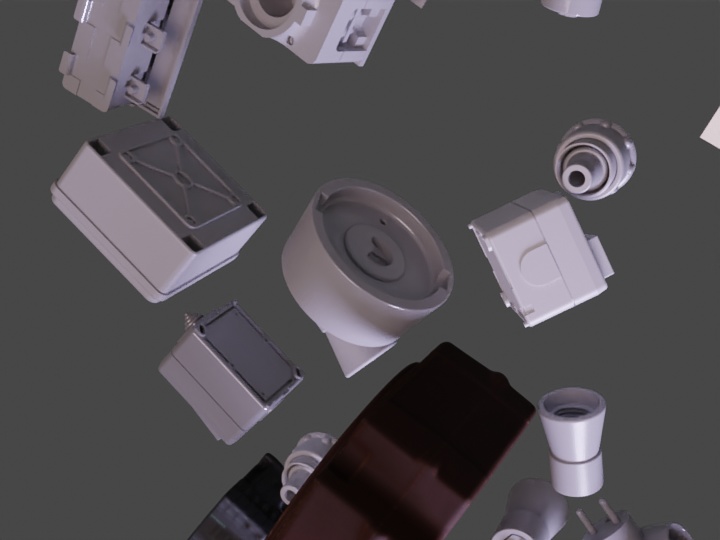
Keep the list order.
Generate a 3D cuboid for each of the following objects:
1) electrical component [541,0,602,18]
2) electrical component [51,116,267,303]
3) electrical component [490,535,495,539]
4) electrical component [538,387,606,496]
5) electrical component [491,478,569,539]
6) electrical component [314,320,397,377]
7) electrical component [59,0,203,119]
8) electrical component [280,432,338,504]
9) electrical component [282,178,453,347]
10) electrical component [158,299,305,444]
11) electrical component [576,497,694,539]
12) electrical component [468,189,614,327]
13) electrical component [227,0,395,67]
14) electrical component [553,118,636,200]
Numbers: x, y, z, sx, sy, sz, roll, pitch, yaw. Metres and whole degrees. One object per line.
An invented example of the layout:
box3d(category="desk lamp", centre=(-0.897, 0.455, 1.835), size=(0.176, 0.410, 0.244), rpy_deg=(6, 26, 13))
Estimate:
box3d(category="electrical component", centre=(0.127, -0.178, 0.615), size=(0.044, 0.044, 0.065), rpy_deg=(20, 120, 17))
box3d(category="electrical component", centre=(-0.138, -0.045, 0.748), size=(0.108, 0.109, 0.056), rpy_deg=(45, 118, 4))
box3d(category="electrical component", centre=(0.117, 0.217, 0.763), size=(0.062, 0.043, 0.043), rpy_deg=(15, 114, 19))
box3d(category="electrical component", centre=(0.143, 0.117, 0.716), size=(0.044, 0.044, 0.065), rpy_deg=(2, 114, 25))
box3d(category="electrical component", centre=(0.114, 0.177, 0.737), size=(0.044, 0.065, 0.044), rpy_deg=(9, 112, 22))
box3d(category="electrical component", centre=(-0.010, 0.037, 0.758), size=(0.044, 0.044, 0.065), rpy_deg=(-38, 85, 31))
box3d(category="electrical component", centre=(-0.157, -0.173, 0.736), size=(0.079, 0.063, 0.121), rpy_deg=(32, 119, 12))
box3d(category="electrical component", centre=(-0.038, 0.153, 0.801), size=(0.048, 0.062, 0.048), rpy_deg=(9, 112, 22))
box3d(category="electrical component", centre=(0.000, 0.000, 0.704), size=(0.108, 0.108, 0.060), rpy_deg=(45, 127, 4))
box3d(category="electrical component", centre=(-0.102, 0.073, 0.802), size=(0.096, 0.062, 0.061), rpy_deg=(47, 121, 3))
box3d(category="electrical component", centre=(0.177, 0.189, 0.724), size=(0.077, 0.043, 0.079), rpy_deg=(-35, 92, 31))
box3d(category="electrical component", centre=(0.110, -0.012, 0.661), size=(0.061, 0.096, 0.061), rpy_deg=(-26, 97, 3))
box3d(category="electrical component", centre=(-0.058, -0.218, 0.650), size=(0.186, 0.060, 0.105), rpy_deg=(41, 121, 22))
box3d(category="electrical component", centre=(0.136, -0.062, 0.640), size=(0.048, 0.062, 0.048), rpy_deg=(9, 112, 22))
